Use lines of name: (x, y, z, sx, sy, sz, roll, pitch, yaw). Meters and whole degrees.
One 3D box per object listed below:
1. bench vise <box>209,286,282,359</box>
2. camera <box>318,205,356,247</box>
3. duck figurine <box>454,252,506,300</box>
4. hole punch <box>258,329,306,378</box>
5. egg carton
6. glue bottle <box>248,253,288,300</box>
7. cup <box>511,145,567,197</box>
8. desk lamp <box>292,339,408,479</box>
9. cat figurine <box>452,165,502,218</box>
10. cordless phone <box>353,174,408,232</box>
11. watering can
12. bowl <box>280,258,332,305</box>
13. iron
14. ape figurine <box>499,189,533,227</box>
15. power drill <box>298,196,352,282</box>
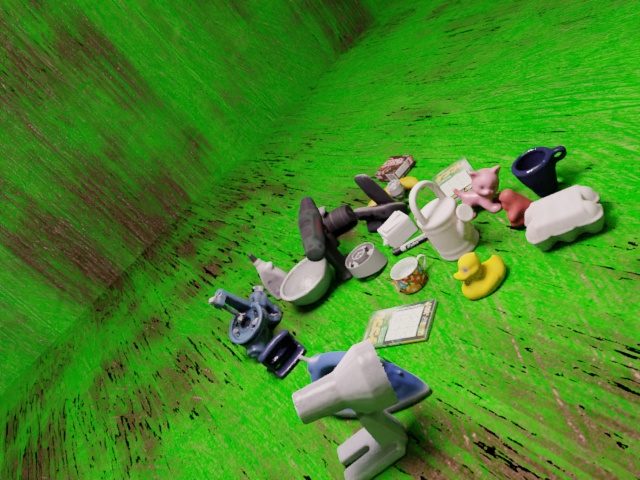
bench vise: (-0.213, 0.193, 1.558, 0.121, 0.220, 0.207, -36, 26, 13)
camera: (0.032, -0.050, 1.739, 0.136, 0.101, 0.143, -28, 28, 26)
duck figurine: (0.320, 0.060, 1.166, 0.104, 0.086, 0.077, -40, 25, 4)
hole punch: (-0.110, 0.275, 1.432, 0.109, 0.091, 0.100, -48, 26, -14)
egg carton: (0.478, -0.044, 1.126, 0.150, 0.069, 0.107, -26, 29, 31)
glue bottle: (-0.149, 0.099, 1.674, 0.078, 0.173, 0.037, -35, 26, 15)
cup: (0.490, -0.148, 1.245, 0.117, 0.095, 0.091, -28, 28, 27)
desk lamp: (0.066, 0.299, 0.997, 0.203, 0.214, 0.117, -39, 25, 6)
cat figurine: (0.373, -0.120, 1.341, 0.127, 0.118, 0.067, -19, 33, 40)
cordless phone: (0.140, -0.114, 1.586, 0.147, 0.185, 0.094, -8, 41, 50)
watering can: (0.274, -0.053, 1.285, 0.172, 0.194, 0.101, -17, 34, 41)
bowl: (-0.025, 0.122, 1.576, 0.167, 0.075, 0.167, -33, 27, 19)
iron: (0.077, 0.262, 1.125, 0.257, 0.142, 0.119, -17, 35, 42)
ape figurine: (0.418, -0.074, 1.232, 0.076, 0.092, 0.078, -9, 41, 50)
power drill: (0.014, 0.006, 1.547, 0.075, 0.209, 0.229, -33, 26, 18)
